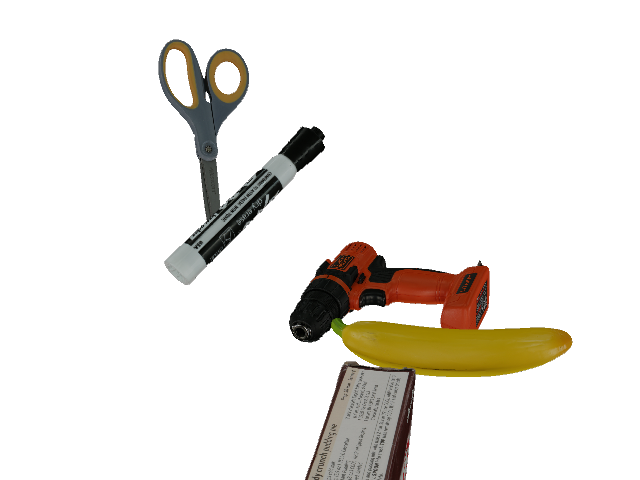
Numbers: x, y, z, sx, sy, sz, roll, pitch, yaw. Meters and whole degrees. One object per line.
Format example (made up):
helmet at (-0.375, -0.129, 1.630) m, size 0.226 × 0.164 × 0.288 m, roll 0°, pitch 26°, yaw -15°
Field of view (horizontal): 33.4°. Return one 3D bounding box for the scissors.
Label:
scissors at (-0.092, -0.096, 1.001) m, size 0.096 × 0.202 × 0.016 m, roll -20°, pitch -2°, yaw -26°

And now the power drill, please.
power drill at (0.077, 0.063, 1.140) m, size 0.188 × 0.057 × 0.184 m, roll 9°, pitch 30°, yaw 21°

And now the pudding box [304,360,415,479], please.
pudding box at (0.016, 0.118, 0.466) m, size 0.039 × 0.090 × 0.113 m, roll 7°, pitch 23°, yaw 7°

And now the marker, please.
marker at (-0.040, -0.023, 0.608) m, size 0.121 × 0.020 × 0.020 m, roll -46°, pitch 19°, yaw -19°

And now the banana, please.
banana at (0.102, 0.082, 0.852) m, size 0.198 × 0.037 × 0.069 m, roll 5°, pitch 28°, yaw 7°
